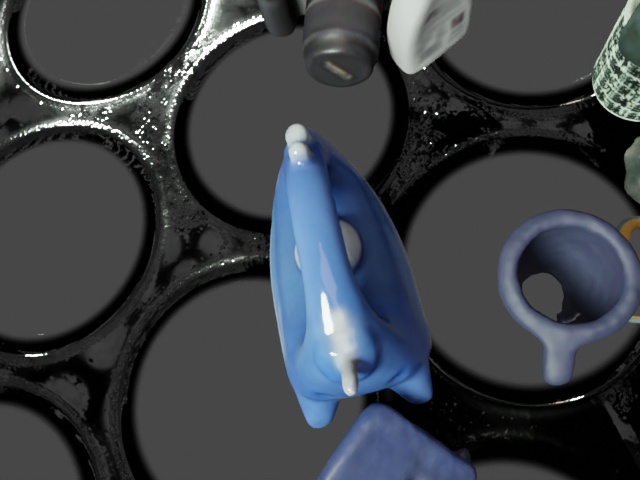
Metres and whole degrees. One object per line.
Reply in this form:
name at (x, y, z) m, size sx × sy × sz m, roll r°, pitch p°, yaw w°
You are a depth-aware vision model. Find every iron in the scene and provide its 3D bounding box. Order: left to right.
iron at (0.004, 0.002, 0.428) m, size 0.118 × 0.141 × 0.258 m, roll -16°, pitch 73°, yaw 5°

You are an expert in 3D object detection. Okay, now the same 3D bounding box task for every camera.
camera at (0.004, -0.216, 0.511) m, size 0.143 × 0.101 × 0.137 m, roll 2°, pitch 75°, yaw 10°

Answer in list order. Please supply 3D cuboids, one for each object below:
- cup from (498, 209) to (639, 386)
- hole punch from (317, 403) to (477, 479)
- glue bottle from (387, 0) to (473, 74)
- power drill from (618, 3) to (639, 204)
cup at (0.169, 0.047, 0.414) m, size 0.091 × 0.095 × 0.118 m, roll 8°, pitch 76°, yaw 11°
hole punch at (0.050, 0.177, 0.398) m, size 0.101 × 0.091 × 0.109 m, roll 32°, pitch 82°, yaw 16°
glue bottle at (0.088, -0.206, 0.457) m, size 0.078 × 0.173 × 0.037 m, roll -36°, pitch 72°, yaw -2°
power drill at (0.292, -0.067, 0.367) m, size 0.229 × 0.208 × 0.076 m, roll 38°, pitch 83°, yaw 17°
